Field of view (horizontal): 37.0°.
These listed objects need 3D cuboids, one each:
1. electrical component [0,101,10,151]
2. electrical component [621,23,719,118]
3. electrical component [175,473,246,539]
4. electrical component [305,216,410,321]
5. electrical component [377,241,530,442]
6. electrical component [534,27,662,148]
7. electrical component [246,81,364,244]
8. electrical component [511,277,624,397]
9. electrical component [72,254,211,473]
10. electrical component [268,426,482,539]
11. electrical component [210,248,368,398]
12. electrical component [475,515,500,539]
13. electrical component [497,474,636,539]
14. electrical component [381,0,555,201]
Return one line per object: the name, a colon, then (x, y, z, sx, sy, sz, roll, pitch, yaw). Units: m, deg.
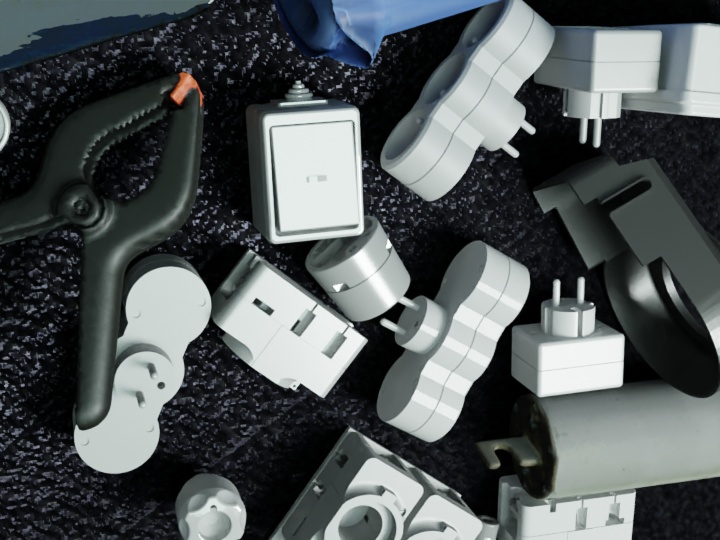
electrical component: (-0.220, -0.085, 0.614, 0.040, 0.046, 0.040, -4, 105, -16)
electrical component: (0.232, -0.129, 0.706, 0.109, 0.109, 0.056, 2, 101, -17)
electrical component: (-0.099, 0.153, 0.703, 0.043, 0.062, 0.043, -4, 105, -15)
electrical component: (0.000, 0.000, 0.699, 0.055, 0.055, 0.047, -37, 115, -5)
electrical component: (0.049, 0.041, 0.724, 0.074, 0.052, 0.138, 28, 94, -21)
electrical component: (0.151, -0.118, 0.698, 0.047, 0.083, 0.075, -4, 105, -16)
electrical component: (-0.034, -0.068, 0.667, 0.062, 0.061, 0.096, -7, 106, -15)
electrical component: (0.146, 0.043, 0.757, 0.066, 0.047, 0.076, -5, 105, -15)
electrical component: (-0.134, 0.062, 0.663, 0.052, 0.074, 0.138, 21, 97, -21)
electrical component: (-0.012, 0.219, 0.747, 0.105, 0.060, 0.186, 34, 92, -22)
electrical component: (-0.050, 0.038, 0.694, 0.089, 0.050, 0.055, 37, 91, -22)
electrical component: (0.086, 0.210, 0.784, 0.043, 0.043, 0.062, 10, 100, -19)
electrical component: (0.150, 0.183, 0.791, 0.089, 0.050, 0.055, -4, 106, -16)
electrical component: (0.082, -0.102, 0.697, 0.074, 0.052, 0.138, 34, 92, -22)
